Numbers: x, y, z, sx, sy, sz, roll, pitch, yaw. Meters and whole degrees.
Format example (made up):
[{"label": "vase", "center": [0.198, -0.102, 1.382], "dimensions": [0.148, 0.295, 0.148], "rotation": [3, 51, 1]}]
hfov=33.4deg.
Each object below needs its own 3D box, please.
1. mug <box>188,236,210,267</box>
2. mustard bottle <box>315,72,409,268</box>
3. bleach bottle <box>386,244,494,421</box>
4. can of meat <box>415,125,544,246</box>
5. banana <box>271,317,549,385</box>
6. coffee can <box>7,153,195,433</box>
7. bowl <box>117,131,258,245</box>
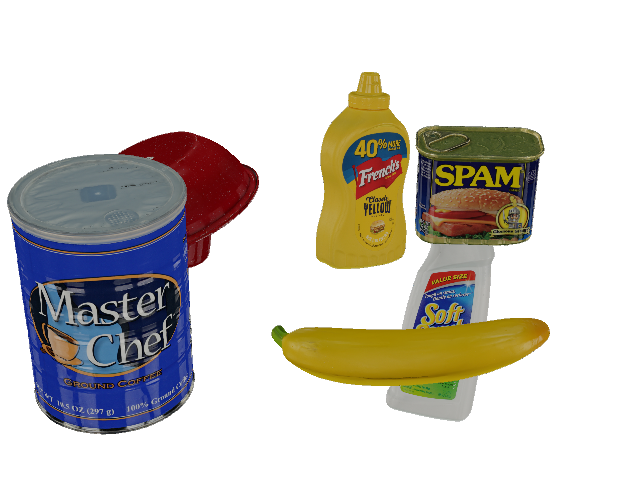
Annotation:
[{"label": "mug", "center": [-0.162, -0.028, 1.161], "dimensions": [0.093, 0.081, 0.117], "rotation": [-3, 29, -20]}, {"label": "mustard bottle", "center": [0.045, -0.071, 1.064], "dimensions": [0.096, 0.192, 0.058], "rotation": [-8, 19, -31]}, {"label": "bleach bottle", "center": [0.139, 0.074, 1.212], "dimensions": [0.103, 0.251, 0.068], "rotation": [9, 14, 17]}, {"label": "can of meat", "center": [0.127, -0.044, 0.877], "dimensions": [0.102, 0.084, 0.057], "rotation": [2, 30, 4]}, {"label": "banana", "center": [0.057, 0.072, 0.730], "dimensions": [0.198, 0.037, 0.069], "rotation": [0, 29, 9]}, {"label": "coffee can", "center": [-0.131, 0.031, 0.654], "dimensions": [0.103, 0.140, 0.103], "rotation": [1, 30, -1]}, {"label": "bowl", "center": [-0.136, -0.046, 0.900], "dimensions": [0.162, 0.055, 0.162], "rotation": [-17, 27, 9]}]
